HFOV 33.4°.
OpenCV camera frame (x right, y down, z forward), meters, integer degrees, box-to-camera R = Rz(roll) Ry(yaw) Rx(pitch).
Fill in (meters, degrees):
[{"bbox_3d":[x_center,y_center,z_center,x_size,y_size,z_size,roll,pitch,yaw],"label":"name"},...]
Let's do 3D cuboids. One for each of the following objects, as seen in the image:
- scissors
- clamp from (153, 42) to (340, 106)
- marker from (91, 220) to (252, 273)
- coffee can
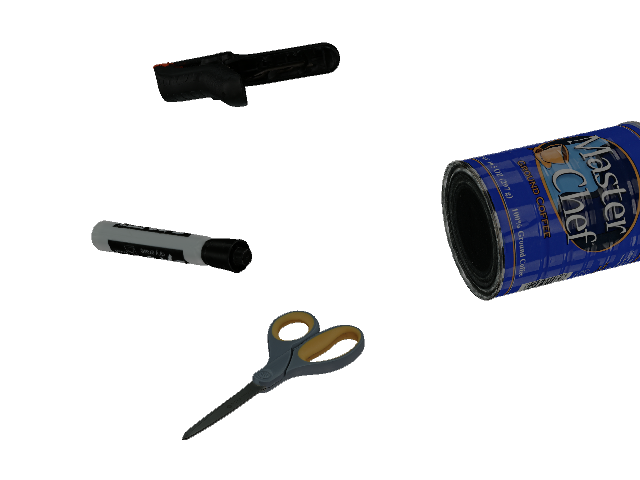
[{"bbox_3d":[-0.053,0.110,0.930,0.201,0.016,0.096,-20,35,-29],"label":"scissors"},{"bbox_3d":[-0.069,-0.138,0.879,0.120,0.039,0.172,-18,20,-35],"label":"clamp"},{"bbox_3d":[-0.088,0.003,0.625,0.121,0.020,0.020,8,5,38],"label":"marker"},{"bbox_3d":[0.171,-0.022,0.770,0.140,0.103,0.103,-13,3,-12],"label":"coffee can"}]
